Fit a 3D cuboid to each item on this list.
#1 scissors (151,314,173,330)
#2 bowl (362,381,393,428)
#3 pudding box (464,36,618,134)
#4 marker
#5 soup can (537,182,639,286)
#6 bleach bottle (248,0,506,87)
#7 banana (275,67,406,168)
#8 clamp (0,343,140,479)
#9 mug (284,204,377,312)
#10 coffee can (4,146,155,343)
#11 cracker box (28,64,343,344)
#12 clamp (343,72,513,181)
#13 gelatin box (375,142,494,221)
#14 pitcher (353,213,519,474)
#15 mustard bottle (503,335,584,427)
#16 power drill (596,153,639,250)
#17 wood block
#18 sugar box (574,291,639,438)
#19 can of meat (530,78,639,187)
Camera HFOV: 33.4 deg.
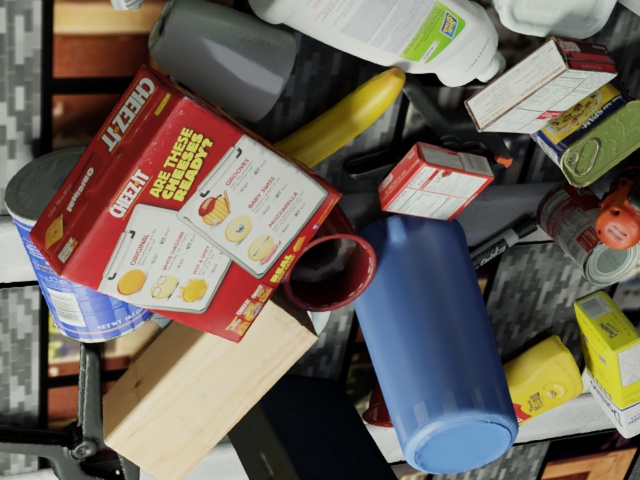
[{"bbox_3d":[-0.160,0.053,1.040,0.201,0.016,0.096,30,108,-38],"label":"scissors"},{"bbox_3d":[0.124,0.165,1.198,0.162,0.055,0.162,-5,157,-2],"label":"bowl"},{"bbox_3d":[0.205,-0.141,0.988,0.089,0.039,0.114,-3,154,-45],"label":"pudding box"},{"bbox_3d":[0.184,0.011,1.154,0.121,0.020,0.020,-33,132,4],"label":"marker"},{"bbox_3d":[0.283,-0.007,1.128,0.068,0.102,0.068,-12,129,-15],"label":"soup can"},{"bbox_3d":[0.065,-0.189,0.921,0.250,0.068,0.103,21,117,-37],"label":"bleach bottle"},{"bbox_3d":[-0.004,-0.091,0.962,0.198,0.069,0.037,-31,88,11],"label":"banana"},{"bbox_3d":[-0.243,0.198,1.102,0.164,0.036,0.209,-39,130,6],"label":"clamp"},{"bbox_3d":[-0.007,0.001,1.022,0.093,0.081,0.117,-29,132,0],"label":"mug"},{"bbox_3d":[-0.202,0.004,0.925,0.102,0.103,0.140,-18,131,-10],"label":"coffee can"},{"bbox_3d":[-0.102,-0.022,0.865,0.164,0.072,0.213,-55,141,5],"label":"cracker box"},{"bbox_3d":[0.115,-0.103,1.021,0.171,0.039,0.120,-1,139,-25],"label":"clamp"},{"bbox_3d":[0.109,-0.055,1.020,0.089,0.030,0.073,8,140,-32],"label":"gelatin box"},{"bbox_3d":[0.110,0.103,1.039,0.149,0.243,0.145,15,133,-30],"label":"pitcher"},{"bbox_3d":[0.219,0.194,1.286,0.191,0.058,0.096,-29,135,0],"label":"mustard bottle"},{"bbox_3d":[0.352,-0.088,1.048,0.057,0.184,0.188,37,126,4],"label":"power drill"},{"bbox_3d":[-0.109,0.123,1.029,0.090,0.091,0.206,40,100,-23],"label":"wood block"},{"bbox_3d":[0.355,0.153,1.289,0.048,0.093,0.176,-22,131,-4],"label":"sugar box"},{"bbox_3d":[0.262,-0.115,1.047,0.102,0.084,0.057,-38,132,7],"label":"can of meat"}]
